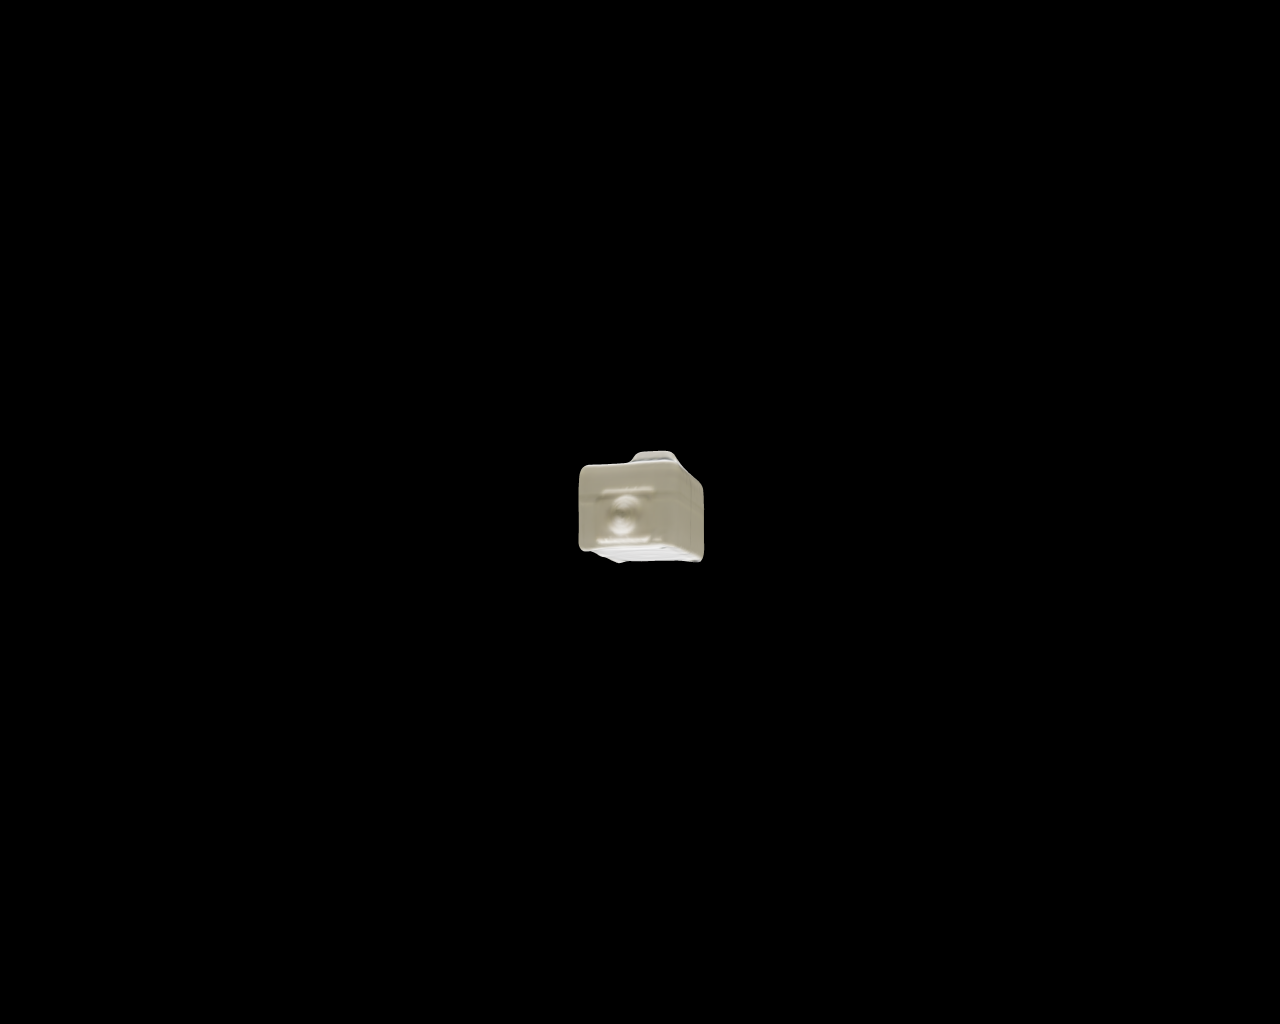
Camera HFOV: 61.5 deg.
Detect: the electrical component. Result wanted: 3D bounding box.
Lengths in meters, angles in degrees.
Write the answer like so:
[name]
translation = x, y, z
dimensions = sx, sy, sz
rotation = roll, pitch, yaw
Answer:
[electrical component]
translation = 0.001, -0.003, 0.650
dimensions = 0.062, 0.061, 0.096
rotation = -3, -10, 15
